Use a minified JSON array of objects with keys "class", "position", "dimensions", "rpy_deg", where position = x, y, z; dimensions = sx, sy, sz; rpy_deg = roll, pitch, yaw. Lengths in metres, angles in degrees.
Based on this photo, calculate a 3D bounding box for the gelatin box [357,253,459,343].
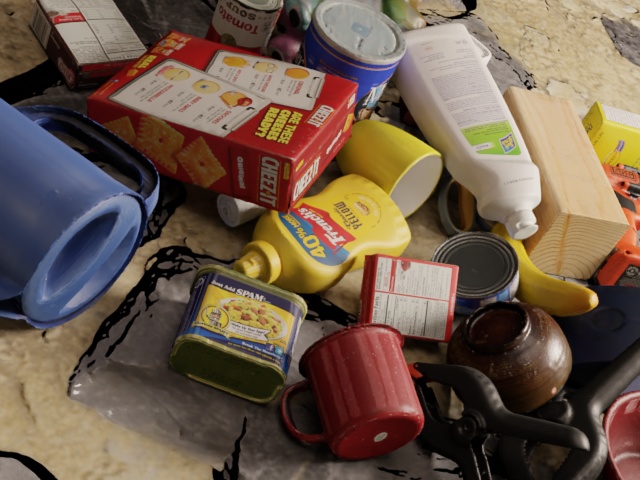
[{"class":"gelatin box","position":[0.081,0.055,0.994],"dimensions":[0.089,0.030,0.073],"rpy_deg":[9,83,-19]}]

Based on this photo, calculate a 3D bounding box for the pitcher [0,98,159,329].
[{"class":"pitcher","position":[-0.262,-0.055,0.878],"dimensions":[0.243,0.145,0.149],"rpy_deg":[38,11,16]}]

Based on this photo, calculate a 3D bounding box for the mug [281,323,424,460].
[{"class":"mug","position":[0.025,0.131,0.877],"dimensions":[0.117,0.093,0.081],"rpy_deg":[-17,56,-2]}]

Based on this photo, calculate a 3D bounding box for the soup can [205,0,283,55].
[{"class":"soup can","position":[-0.087,-0.232,1.173],"dimensions":[0.068,0.102,0.068],"rpy_deg":[15,42,-14]}]

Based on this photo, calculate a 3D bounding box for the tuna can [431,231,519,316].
[{"class":"tuna can","position":[0.153,0.034,1.051],"dimensions":[0.086,0.034,0.086],"rpy_deg":[-6,47,6]}]

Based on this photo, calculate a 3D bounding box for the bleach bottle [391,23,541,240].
[{"class":"bleach bottle","position":[0.155,-0.110,1.120],"dimensions":[0.102,0.068,0.251],"rpy_deg":[-14,64,-15]}]

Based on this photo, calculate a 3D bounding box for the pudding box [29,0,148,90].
[{"class":"pudding box","position":[-0.239,-0.209,1.117],"dimensions":[0.089,0.039,0.113],"rpy_deg":[-12,56,-37]}]

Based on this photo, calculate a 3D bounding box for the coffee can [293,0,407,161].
[{"class":"coffee can","position":[0.018,-0.170,1.135],"dimensions":[0.102,0.140,0.103],"rpy_deg":[15,42,-14]}]

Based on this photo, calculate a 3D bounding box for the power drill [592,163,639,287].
[{"class":"power drill","position":[0.371,-0.010,1.225],"dimensions":[0.184,0.057,0.187],"rpy_deg":[14,40,-11]}]

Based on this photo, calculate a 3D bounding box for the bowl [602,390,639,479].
[{"class":"bowl","position":[0.311,0.216,0.956],"dimensions":[0.162,0.055,0.162],"rpy_deg":[15,42,-14]}]

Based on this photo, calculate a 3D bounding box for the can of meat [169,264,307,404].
[{"class":"can of meat","position":[-0.069,0.079,0.895],"dimensions":[0.102,0.058,0.084],"rpy_deg":[21,43,-6]}]

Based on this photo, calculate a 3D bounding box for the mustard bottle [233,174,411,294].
[{"class":"mustard bottle","position":[-0.006,0.001,1.008],"dimensions":[0.191,0.058,0.096],"rpy_deg":[-23,66,-41]}]

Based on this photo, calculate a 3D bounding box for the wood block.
[{"class":"wood block","position":[0.253,-0.066,1.192],"dimensions":[0.090,0.091,0.206],"rpy_deg":[9,44,-20]}]

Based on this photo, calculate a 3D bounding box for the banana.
[{"class":"banana","position":[0.212,0.029,1.075],"dimensions":[0.037,0.070,0.198],"rpy_deg":[14,27,-25]}]

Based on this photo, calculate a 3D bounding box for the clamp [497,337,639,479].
[{"class":"clamp","position":[0.201,0.156,0.945],"dimensions":[0.165,0.036,0.209],"rpy_deg":[3,48,32]}]

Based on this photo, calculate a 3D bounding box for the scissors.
[{"class":"scissors","position":[0.171,-0.088,1.178],"dimensions":[0.096,0.016,0.201],"rpy_deg":[22,61,-23]}]

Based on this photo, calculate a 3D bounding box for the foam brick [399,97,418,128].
[{"class":"foam brick","position":[0.131,-0.174,1.249],"dimensions":[0.051,0.078,0.053],"rpy_deg":[15,40,-13]}]

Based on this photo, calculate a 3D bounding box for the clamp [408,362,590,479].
[{"class":"clamp","position":[0.140,0.156,0.892],"dimensions":[0.172,0.120,0.039],"rpy_deg":[54,11,30]}]

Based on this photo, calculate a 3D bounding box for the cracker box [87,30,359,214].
[{"class":"cracker box","position":[-0.092,-0.118,1.038],"dimensions":[0.214,0.072,0.164],"rpy_deg":[19,39,15]}]

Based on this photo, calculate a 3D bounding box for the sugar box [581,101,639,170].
[{"class":"sugar box","position":[0.392,-0.102,1.302],"dimensions":[0.176,0.093,0.048],"rpy_deg":[14,43,-14]}]
